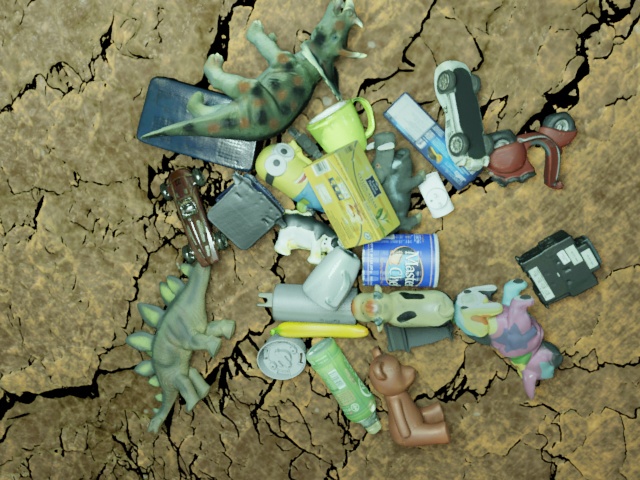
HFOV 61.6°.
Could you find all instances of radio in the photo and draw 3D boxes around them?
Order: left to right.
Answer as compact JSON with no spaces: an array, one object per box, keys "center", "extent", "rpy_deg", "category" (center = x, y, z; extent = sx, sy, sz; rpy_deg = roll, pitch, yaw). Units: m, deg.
[{"center":[-0.219,-0.221,1.023],"extent":[0.230,0.073,0.131],"rpy_deg":[16,105,1],"category":"radio"}]

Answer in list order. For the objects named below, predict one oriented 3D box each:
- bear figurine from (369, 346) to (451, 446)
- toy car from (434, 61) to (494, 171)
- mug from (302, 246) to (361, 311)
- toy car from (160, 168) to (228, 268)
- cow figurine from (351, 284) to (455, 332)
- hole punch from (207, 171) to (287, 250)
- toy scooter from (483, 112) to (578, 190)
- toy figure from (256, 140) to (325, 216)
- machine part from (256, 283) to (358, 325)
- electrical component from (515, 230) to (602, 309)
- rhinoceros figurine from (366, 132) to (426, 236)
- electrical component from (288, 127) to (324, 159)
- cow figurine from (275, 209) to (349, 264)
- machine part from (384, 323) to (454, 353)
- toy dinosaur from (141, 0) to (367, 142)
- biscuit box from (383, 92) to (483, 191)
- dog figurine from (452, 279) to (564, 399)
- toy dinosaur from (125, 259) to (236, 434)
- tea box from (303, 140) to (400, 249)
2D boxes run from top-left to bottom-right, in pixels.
[{"center":[0.176,0.311,1.092],"extent":[0.132,0.120,0.195],"rpy_deg":[-13,97,6],"category":"bear figurine"},{"center":[0.250,-0.217,0.940],"extent":[0.073,0.056,0.201],"rpy_deg":[-3,79,-28],"category":"toy car"},{"center":[0.028,0.070,0.989],"extent":[0.081,0.110,0.107],"rpy_deg":[29,100,-15],"category":"mug"},{"center":[-0.250,-0.046,1.057],"extent":[0.089,0.053,0.202],"rpy_deg":[-20,82,6],"category":"toy car"},{"center":[0.155,0.131,1.012],"extent":[0.195,0.127,0.085],"rpy_deg":[1,80,1],"category":"cow figurine"},{"center":[-0.140,-0.061,1.037],"extent":[0.116,0.092,0.142],"rpy_deg":[-39,104,15],"category":"hole punch"},{"center":[0.379,-0.144,0.973],"extent":[0.184,0.075,0.135],"rpy_deg":[-16,102,6],"category":"toy scooter"},{"center":[-0.040,-0.109,1.020],"extent":[0.180,0.082,0.089],"rpy_deg":[35,138,-17],"category":"toy figure"},{"center":[-0.008,0.130,1.084],"extent":[0.243,0.079,0.079],"rpy_deg":[3,105,5],"category":"machine part"},{"center":[0.459,0.050,1.021],"extent":[0.134,0.058,0.114],"rpy_deg":[-30,101,12],"category":"electrical component"},{"center":[0.131,-0.104,0.991],"extent":[0.112,0.073,0.190],"rpy_deg":[-9,107,-17],"category":"rhinoceros figurine"},{"center":[-0.024,-0.179,1.013],"extent":[0.021,0.063,0.094],"rpy_deg":[-44,94,2],"category":"electrical component"},{"center":[-0.001,-0.003,1.057],"extent":[0.167,0.068,0.098],"rpy_deg":[14,99,2],"category":"cow figurine"},{"center":[0.201,0.185,1.096],"extent":[0.139,0.039,0.084],"rpy_deg":[-9,98,10],"category":"machine part"},{"center":[-0.092,-0.247,0.921],"extent":[0.192,0.131,0.405],"rpy_deg":[42,80,7],"category":"toy dinosaur"},{"center":[0.206,-0.181,0.988],"extent":[0.202,0.063,0.059],"rpy_deg":[44,104,-6],"category":"biscuit box"},{"center":[0.365,0.199,1.046],"extent":[0.192,0.108,0.219],"rpy_deg":[-13,105,9],"category":"dog figurine"},{"center":[-0.287,0.184,1.118],"extent":[0.199,0.105,0.471],"rpy_deg":[22,95,5],"category":"toy dinosaur"},{"center":[0.055,-0.077,0.949],"extent":[0.098,0.068,0.169],"rpy_deg":[-14,108,50],"category":"tea box"}]
